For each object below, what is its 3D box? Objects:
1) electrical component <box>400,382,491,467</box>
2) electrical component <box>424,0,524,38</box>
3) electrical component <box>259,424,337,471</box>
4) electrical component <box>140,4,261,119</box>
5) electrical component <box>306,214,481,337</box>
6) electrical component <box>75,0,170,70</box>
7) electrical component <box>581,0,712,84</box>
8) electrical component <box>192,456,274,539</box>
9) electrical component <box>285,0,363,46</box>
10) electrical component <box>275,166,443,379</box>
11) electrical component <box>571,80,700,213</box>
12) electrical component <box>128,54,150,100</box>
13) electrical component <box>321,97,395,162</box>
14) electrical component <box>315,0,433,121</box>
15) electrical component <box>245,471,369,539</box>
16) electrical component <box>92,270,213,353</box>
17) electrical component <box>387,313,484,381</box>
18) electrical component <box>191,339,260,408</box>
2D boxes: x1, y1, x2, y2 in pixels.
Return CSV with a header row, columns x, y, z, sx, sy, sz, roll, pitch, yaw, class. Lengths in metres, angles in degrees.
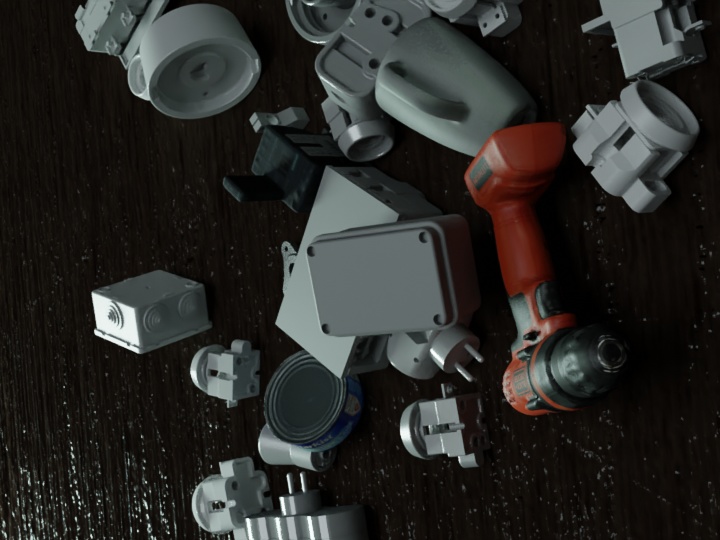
x,y,z,sx,sy,sz,roll,pitch,yaw,class
0.066,0.123,0.841,0.055,0.048,0.066,-14,83,38,electrical component
0.081,-0.212,0.793,0.058,0.057,0.078,-30,71,43,electrical component
-0.054,0.159,0.970,0.065,0.044,0.044,5,97,41,electrical component
-0.153,-0.199,1.003,0.108,0.108,0.060,-46,55,37,electrical component
0.023,0.005,0.789,0.113,0.057,0.078,-6,98,31,electrical component
-0.243,-0.281,1.118,0.121,0.063,0.078,-49,60,36,electrical component
0.191,-0.157,0.695,0.081,0.042,0.063,-18,82,46,electrical component
-0.124,0.223,1.035,0.057,0.058,0.078,-20,79,42,electrical component
-0.018,-0.236,0.891,0.108,0.060,0.108,4,96,46,electrical component
0.000,0.000,0.886,0.089,0.062,0.150,37,118,36,electrical component
0.181,-0.085,0.699,0.057,0.058,0.078,-53,57,37,electrical component
-0.199,-0.195,1.085,0.066,0.055,0.048,30,113,41,electrical component
0.001,-0.124,0.891,0.066,0.048,0.055,-38,58,41,electrical component
0.015,-0.167,0.839,0.054,0.059,0.095,38,85,17,electrical component
-0.052,0.218,0.963,0.138,0.052,0.073,-15,82,45,electrical component
-0.211,0.039,1.083,0.100,0.100,0.048,15,116,44,electrical component
0.066,0.053,0.836,0.079,0.043,0.077,45,123,35,electrical component
-0.130,0.098,1.042,0.055,0.048,0.066,6,97,38,electrical component
